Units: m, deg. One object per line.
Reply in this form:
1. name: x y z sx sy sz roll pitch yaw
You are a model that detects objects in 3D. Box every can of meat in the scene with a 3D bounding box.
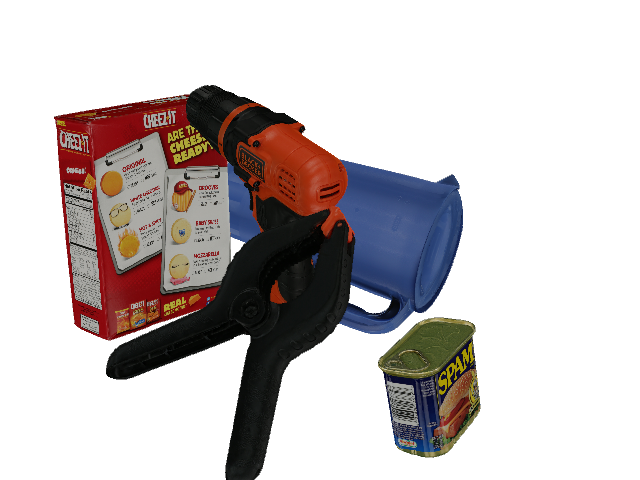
1. can of meat: 0.098 0.127 0.928 0.058 0.084 0.101 4 24 33

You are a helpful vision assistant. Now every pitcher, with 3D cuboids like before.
1. pitcher: 0.014 -0.014 1.100 0.243 0.145 0.149 18 24 21

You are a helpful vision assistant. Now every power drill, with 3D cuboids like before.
1. power drill: -0.050 -0.018 0.856 0.057 0.188 0.185 -21 38 -29

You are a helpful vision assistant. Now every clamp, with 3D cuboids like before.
1. clamp: -0.033 0.058 0.630 0.120 0.171 0.039 46 -3 21

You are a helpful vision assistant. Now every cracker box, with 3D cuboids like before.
1. cracker box: -0.171 -0.028 1.059 0.072 0.214 0.163 13 22 42
